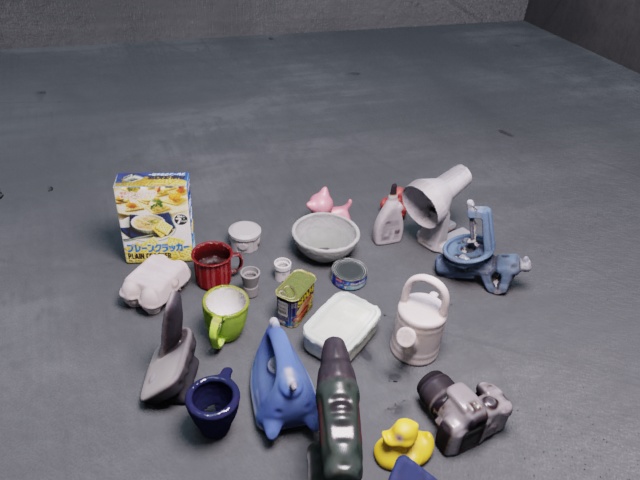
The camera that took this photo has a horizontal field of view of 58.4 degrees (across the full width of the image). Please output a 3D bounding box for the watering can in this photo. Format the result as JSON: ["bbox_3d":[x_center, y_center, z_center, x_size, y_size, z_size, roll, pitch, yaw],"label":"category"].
[{"bbox_3d":[0.201,0.155,1.134,0.101,0.194,0.173,7,37,4],"label":"watering can"}]

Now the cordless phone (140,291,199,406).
[{"bbox_3d":[-0.276,0.195,1.034,0.094,0.185,0.147,1,37,-4],"label":"cordless phone"}]

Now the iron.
[{"bbox_3d":[-0.073,0.226,1.050,0.119,0.141,0.257,-7,38,-14],"label":"iron"}]

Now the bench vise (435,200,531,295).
[{"bbox_3d":[0.385,0.008,1.330,0.207,0.220,0.121,4,36,-1],"label":"bench vise"}]

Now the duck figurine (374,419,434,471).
[{"bbox_3d":[0.146,0.338,0.971,0.105,0.086,0.077,-5,38,-13],"label":"duck figurine"}]

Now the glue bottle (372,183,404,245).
[{"bbox_3d":[0.179,-0.067,1.448,0.078,0.173,0.037,-8,38,-16],"label":"glue bottle"}]

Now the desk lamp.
[{"bbox_3d":[0.301,-0.078,1.443,0.204,0.214,0.117,-24,45,-33],"label":"desk lamp"}]

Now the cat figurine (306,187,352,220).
[{"bbox_3d":[0.024,-0.083,1.499,0.128,0.118,0.067,-2,37,-8],"label":"cat figurine"}]

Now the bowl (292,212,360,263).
[{"bbox_3d":[0.013,0.005,1.415,0.167,0.075,0.167,3,36,-2],"label":"bowl"}]

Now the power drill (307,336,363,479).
[{"bbox_3d":[0.022,0.300,0.906,0.075,0.208,0.229,0,37,-6],"label":"power drill"}]

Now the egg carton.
[{"bbox_3d":[-0.358,0.095,1.257,0.107,0.069,0.150,16,38,15],"label":"egg carton"}]

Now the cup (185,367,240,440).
[{"bbox_3d":[-0.179,0.288,0.994,0.091,0.095,0.118,11,37,9],"label":"cup"}]

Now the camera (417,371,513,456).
[{"bbox_3d":[0.252,0.291,1.034,0.143,0.101,0.136,-16,41,-25],"label":"camera"}]

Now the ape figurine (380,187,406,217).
[{"bbox_3d":[0.209,-0.104,1.570,0.076,0.092,0.077,-21,44,-31],"label":"ape figurine"}]

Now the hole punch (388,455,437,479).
[{"bbox_3d":[0.145,0.403,0.879,0.101,0.091,0.109,17,38,16],"label":"hole punch"}]
